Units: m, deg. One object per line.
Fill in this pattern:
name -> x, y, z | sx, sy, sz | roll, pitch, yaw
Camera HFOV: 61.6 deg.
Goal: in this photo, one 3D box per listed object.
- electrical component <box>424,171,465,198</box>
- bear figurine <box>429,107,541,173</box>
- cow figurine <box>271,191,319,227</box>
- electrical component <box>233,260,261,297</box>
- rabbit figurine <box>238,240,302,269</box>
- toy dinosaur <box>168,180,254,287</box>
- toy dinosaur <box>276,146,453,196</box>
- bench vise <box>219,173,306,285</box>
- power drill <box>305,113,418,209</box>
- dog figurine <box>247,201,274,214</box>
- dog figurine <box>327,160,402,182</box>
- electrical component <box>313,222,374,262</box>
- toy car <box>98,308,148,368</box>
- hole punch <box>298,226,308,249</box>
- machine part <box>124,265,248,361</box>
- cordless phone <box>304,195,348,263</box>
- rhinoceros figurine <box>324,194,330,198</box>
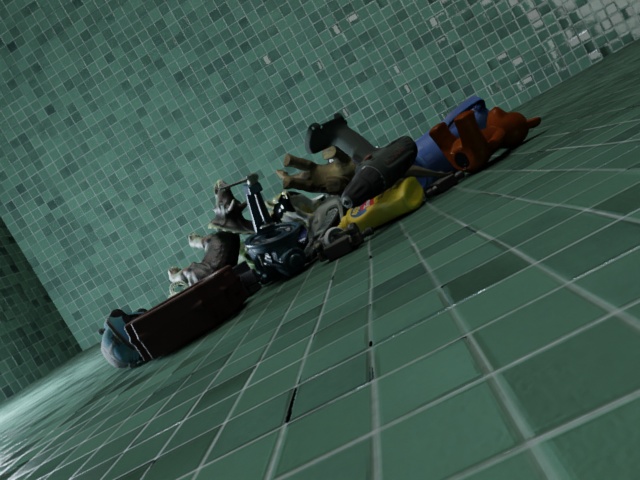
electrical component -> 0.241, -0.108, 1.068 | 0.094, 0.021, 0.063 | -32, 4, -15
bear figurine -> 0.341, -0.224, 1.089 | 0.196, 0.132, 0.120 | -38, 11, -22
cow figurine -> -0.077, -0.059, 1.229 | 0.167, 0.098, 0.068 | -31, 36, 59
electrical component -> -0.166, 0.086, 1.159 | 0.119, 0.075, 0.048 | -32, 3, 36
rabbit figurine -> -0.141, 0.035, 1.359 | 0.170, 0.121, 0.159 | -16, 27, 11
toy dinosaur -> -0.256, 0.065, 1.266 | 0.192, 0.131, 0.405 | -8, 59, 53
toy dinosaur -> 0.075, -0.148, 1.227 | 0.472, 0.105, 0.198 | 8, 1, 43
bench vise -> -0.113, -0.024, 1.113 | 0.129, 0.240, 0.224 | -22, 18, -14
power drill -> 0.065, -0.164, 1.053 | 0.232, 0.085, 0.208 | -33, 49, -31
dog figurine -> -0.120, -0.001, 1.456 | 0.121, 0.190, 0.172 | 11, -16, -42
dog figurine -> 0.122, -0.178, 1.395 | 0.191, 0.219, 0.108 | -31, 7, -5
electrical component -> 0.038, 0.002, 0.960 | 0.102, 0.045, 0.078 | -26, 6, 36
toy car -> -0.385, 0.203, 1.084 | 0.103, 0.109, 0.161 | -46, -6, 4
hole punch -> -0.034, -0.021, 1.481 | 0.116, 0.092, 0.142 | -37, 11, -38
machine part -> -0.245, 0.136, 1.017 | 0.201, 0.087, 0.201 | -28, 5, 6
cordless phone -> -0.003, -0.004, 1.188 | 0.147, 0.088, 0.184 | -24, 24, 53
rhinoceros figurine -> 0.043, -0.082, 1.516 | 0.073, 0.112, 0.190 | -29, -5, -30
